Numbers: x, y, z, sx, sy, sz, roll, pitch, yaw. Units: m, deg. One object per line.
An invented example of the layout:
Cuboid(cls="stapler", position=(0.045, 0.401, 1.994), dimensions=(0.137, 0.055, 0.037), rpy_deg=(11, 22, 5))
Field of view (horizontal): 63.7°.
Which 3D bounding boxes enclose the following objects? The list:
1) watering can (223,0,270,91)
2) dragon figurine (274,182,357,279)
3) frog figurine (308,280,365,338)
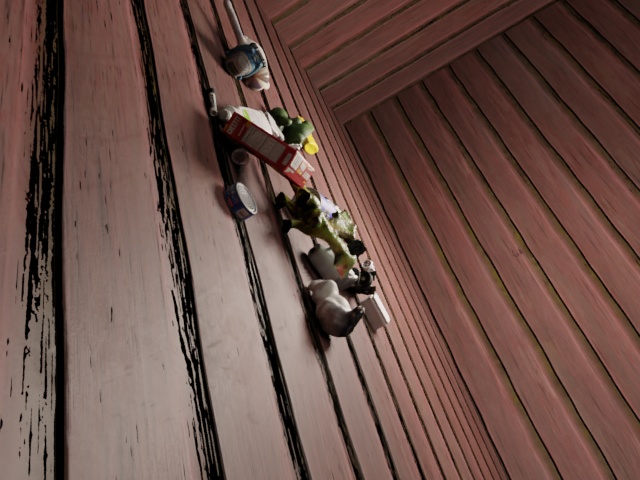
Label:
Cuboid(cls="watering can", position=(-0.269, -0.689, 1.881), dimensions=(0.230, 0.104, 0.340), rpy_deg=(-103, 167, -51))
Cuboid(cls="dragon figurine", position=(0.005, -0.075, 1.483), dimensions=(0.241, 0.120, 0.420), rpy_deg=(22, 40, -41))
Cuboid(cls="frog figurine", position=(0.024, 0.172, 1.316), dimensions=(0.160, 0.121, 0.138), rpy_deg=(28, 13, 20))
